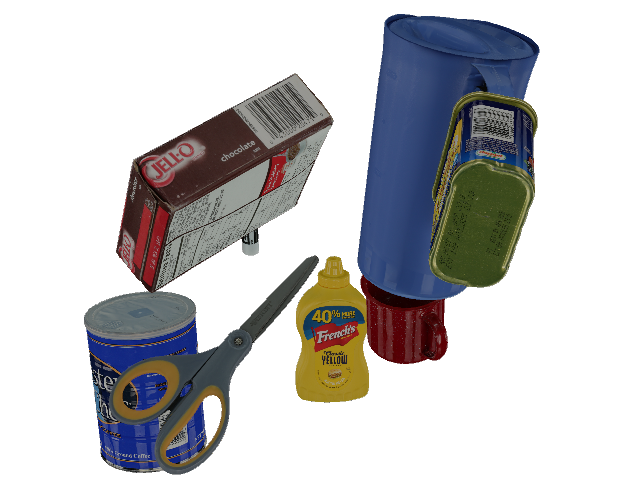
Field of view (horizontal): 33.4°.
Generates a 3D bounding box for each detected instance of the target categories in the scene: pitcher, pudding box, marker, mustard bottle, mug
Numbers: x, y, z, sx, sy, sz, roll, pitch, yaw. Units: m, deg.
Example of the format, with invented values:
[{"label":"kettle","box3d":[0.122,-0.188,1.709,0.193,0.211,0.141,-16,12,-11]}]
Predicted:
[{"label":"pitcher","box3d":[0.106,-0.068,0.943,0.145,0.243,0.149,20,28,23]},{"label":"pudding box","box3d":[-0.053,-0.030,0.577,0.113,0.039,0.090,-31,-17,-30]},{"label":"marker","box3d":[-0.078,-0.038,1.156,0.020,0.121,0.020,-1,34,0]},{"label":"mustard bottle","box3d":[0.016,0.113,1.381,0.096,0.192,0.058,-1,19,-5]},{"label":"mug","box3d":[0.096,0.081,1.115,0.093,0.081,0.117,-22,40,-24]}]

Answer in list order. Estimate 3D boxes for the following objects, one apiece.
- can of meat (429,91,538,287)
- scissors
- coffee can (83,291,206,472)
[{"label":"can of meat","box3d":[0.105,-0.032,0.697,0.057,0.102,0.084,12,38,2]},{"label":"scissors","box3d":[-0.081,0.075,0.787,0.096,0.201,0.016,21,-30,7]},{"label":"coffee can","box3d":[-0.163,0.131,1.004,0.103,0.140,0.103,-3,18,1]}]
